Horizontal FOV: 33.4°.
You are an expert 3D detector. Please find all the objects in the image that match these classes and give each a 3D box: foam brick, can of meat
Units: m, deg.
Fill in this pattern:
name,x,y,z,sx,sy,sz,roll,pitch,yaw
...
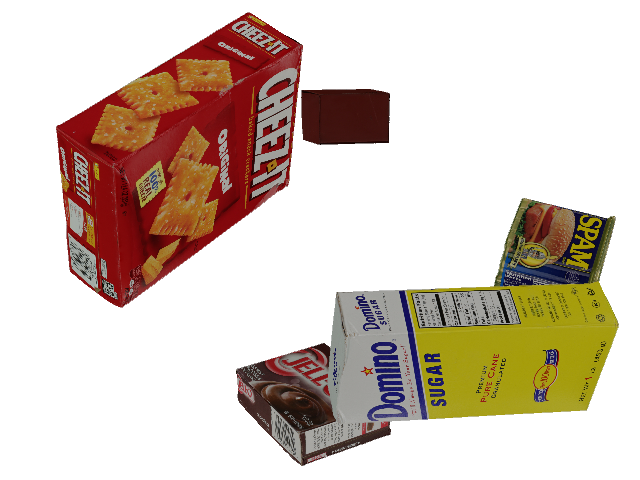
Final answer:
name,x,y,z,sx,sy,sz,roll,pitch,yaw
foam brick,0.025,-0.125,1.074,0.078,0.051,0.053,-3,13,-20
can of meat,0.206,0.014,0.937,0.084,0.057,0.102,15,46,16

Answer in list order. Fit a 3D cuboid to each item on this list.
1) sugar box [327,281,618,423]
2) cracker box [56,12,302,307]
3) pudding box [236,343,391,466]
name,x,y,z,sx,sy,sz,roll,pitch,yaw
sugar box,0.096,0.075,0.700,0.176,0.093,0.048,-4,44,-8
cracker box,-0.110,-0.066,0.876,0.072,0.164,0.213,35,52,23
pudding box,-0.007,0.135,0.896,0.089,0.039,0.114,-15,31,-27
